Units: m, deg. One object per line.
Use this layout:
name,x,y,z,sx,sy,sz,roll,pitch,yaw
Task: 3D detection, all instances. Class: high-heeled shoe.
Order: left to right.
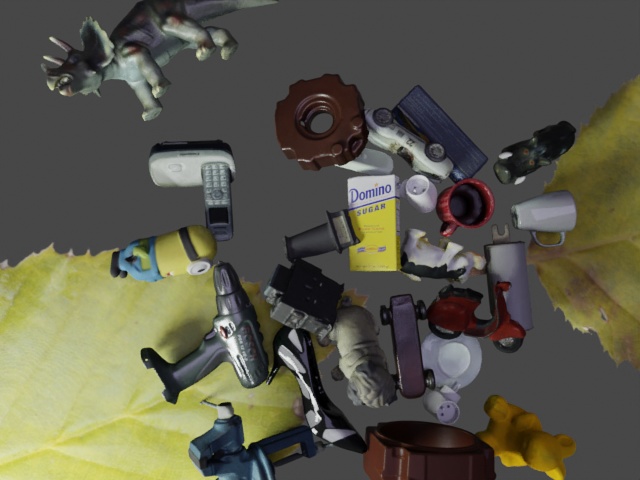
high-heeled shoe,0.011,0.258,0.966,0.249,0.086,0.145,34,101,10

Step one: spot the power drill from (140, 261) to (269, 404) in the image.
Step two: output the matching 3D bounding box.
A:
power drill,-0.205,0.177,0.950,0.207,0.086,0.231,-28,100,-15

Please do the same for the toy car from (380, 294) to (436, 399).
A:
toy car,0.165,0.201,1.019,0.089,0.053,0.202,-9,94,2

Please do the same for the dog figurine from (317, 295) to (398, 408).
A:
dog figurine,0.073,0.189,0.937,0.121,0.190,0.172,-22,91,-9

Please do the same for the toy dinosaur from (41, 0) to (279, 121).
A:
toy dinosaur,-0.282,-0.356,0.936,0.405,0.131,0.192,-42,96,-13

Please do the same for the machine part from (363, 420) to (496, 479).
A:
machine part,0.186,0.381,0.943,0.201,0.201,0.087,5,86,-8

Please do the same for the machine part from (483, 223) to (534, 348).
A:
machine part,0.365,0.089,1.040,0.079,0.079,0.243,-6,89,-9

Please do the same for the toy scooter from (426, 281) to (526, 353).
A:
toy scooter,0.289,0.127,0.990,0.184,0.075,0.135,12,117,20

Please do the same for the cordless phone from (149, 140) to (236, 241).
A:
cordless phone,-0.223,-0.085,0.960,0.147,0.089,0.184,-4,108,-9

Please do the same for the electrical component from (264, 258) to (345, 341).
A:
electrical component,-0.031,0.100,0.961,0.134,0.058,0.115,27,43,-9

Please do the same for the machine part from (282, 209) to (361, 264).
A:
machine part,-0.002,-0.003,0.992,0.139,0.039,0.084,-22,86,3

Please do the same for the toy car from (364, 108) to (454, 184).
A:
toy car,0.157,-0.177,1.002,0.202,0.073,0.056,34,80,5

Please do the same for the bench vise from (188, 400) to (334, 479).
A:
bench vise,-0.103,0.377,0.947,0.240,0.129,0.223,-9,80,-29

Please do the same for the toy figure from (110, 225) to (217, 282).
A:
toy figure,-0.271,0.025,0.938,0.180,0.082,0.089,-6,109,-1

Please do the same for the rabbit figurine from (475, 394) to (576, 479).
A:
rabbit figurine,0.386,0.382,0.991,0.162,0.173,0.122,29,81,-3

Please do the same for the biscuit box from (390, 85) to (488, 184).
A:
biscuit box,0.228,-0.198,1.034,0.202,0.059,0.063,46,81,-5

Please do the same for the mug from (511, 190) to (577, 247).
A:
mug,0.436,-0.040,1.059,0.107,0.081,0.109,-5,97,3

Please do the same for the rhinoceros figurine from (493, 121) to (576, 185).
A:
rhinoceros figurine,0.413,-0.163,1.037,0.190,0.112,0.073,-29,96,-16

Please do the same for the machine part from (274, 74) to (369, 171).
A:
machine part,0.001,-0.212,0.968,0.180,0.056,0.179,-3,78,16

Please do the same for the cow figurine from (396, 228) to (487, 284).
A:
cow figurine,0.230,0.043,1.025,0.167,0.068,0.098,20,92,-4
